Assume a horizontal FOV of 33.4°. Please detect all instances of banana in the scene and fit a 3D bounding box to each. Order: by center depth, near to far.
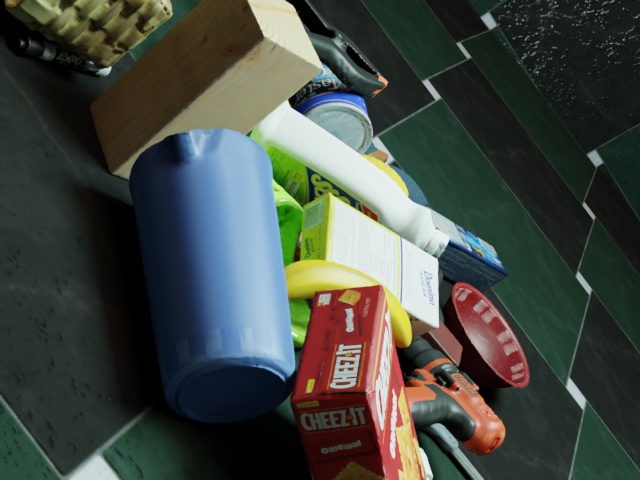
[{"bbox_3d":[0.025,0.059,1.065,0.197,0.070,0.037,17,28,-31],"label":"banana"}]

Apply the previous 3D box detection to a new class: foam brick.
[{"bbox_3d":[0.126,0.125,1.280,0.078,0.053,0.051,50,24,-10],"label":"foam brick"}]

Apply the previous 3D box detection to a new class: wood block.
[{"bbox_3d":[-0.112,-0.145,1.016,0.090,0.206,0.090,21,39,-50],"label":"wood block"}]

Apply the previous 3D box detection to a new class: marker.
[{"bbox_3d":[-0.251,-0.180,1.044,0.120,0.020,0.020,6,52,-60],"label":"marker"}]

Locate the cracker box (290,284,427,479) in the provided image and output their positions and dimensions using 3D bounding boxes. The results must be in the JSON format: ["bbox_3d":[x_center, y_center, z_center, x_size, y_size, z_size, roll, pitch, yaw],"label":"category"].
[{"bbox_3d":[0.041,0.171,0.922,0.164,0.072,0.214,-77,156,-60],"label":"cracker box"}]

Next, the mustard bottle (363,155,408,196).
[{"bbox_3d":[0.058,-0.046,1.381,0.096,0.058,0.191,38,26,-5],"label":"mustard bottle"}]

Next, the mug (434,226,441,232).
[{"bbox_3d":[0.096,0.019,1.291,0.093,0.117,0.081,59,13,19],"label":"mug"}]

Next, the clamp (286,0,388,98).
[{"bbox_3d":[0.008,-0.254,1.349,0.209,0.036,0.164,30,32,-42],"label":"clamp"}]

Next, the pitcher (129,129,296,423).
[{"bbox_3d":[-0.088,0.037,0.929,0.149,0.145,0.243,19,43,-34],"label":"pitcher"}]

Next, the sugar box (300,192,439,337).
[{"bbox_3d":[0.055,0.030,1.143,0.176,0.048,0.093,33,47,-36],"label":"sugar box"}]

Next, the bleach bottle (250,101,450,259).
[{"bbox_3d":[0.035,-0.058,1.206,0.251,0.103,0.068,30,55,0],"label":"bleach bottle"}]

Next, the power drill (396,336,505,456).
[{"bbox_3d":[0.088,0.150,1.122,0.187,0.057,0.185,11,26,-44],"label":"power drill"}]

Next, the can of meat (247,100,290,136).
[{"bbox_3d":[-0.074,-0.154,1.292,0.101,0.058,0.084,16,45,-53],"label":"can of meat"}]

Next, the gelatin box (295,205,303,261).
[{"bbox_3d":[-0.008,0.002,1.229,0.073,0.030,0.089,49,23,-8],"label":"gelatin box"}]

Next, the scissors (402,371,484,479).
[{"bbox_3d":[0.143,0.216,1.230,0.201,0.016,0.096,44,25,-20],"label":"scissors"}]

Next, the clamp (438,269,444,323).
[{"bbox_3d":[0.116,0.061,1.372,0.120,0.039,0.171,33,27,-17],"label":"clamp"}]

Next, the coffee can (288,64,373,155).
[{"bbox_3d":[0.009,-0.179,1.421,0.102,0.103,0.140,36,29,-35],"label":"coffee can"}]

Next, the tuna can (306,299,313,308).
[{"bbox_3d":[0.019,0.049,1.166,0.086,0.034,0.086,13,69,-38],"label":"tuna can"}]

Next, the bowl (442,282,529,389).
[{"bbox_3d":[0.206,0.137,1.407,0.162,0.055,0.162,41,26,-26],"label":"bowl"}]
